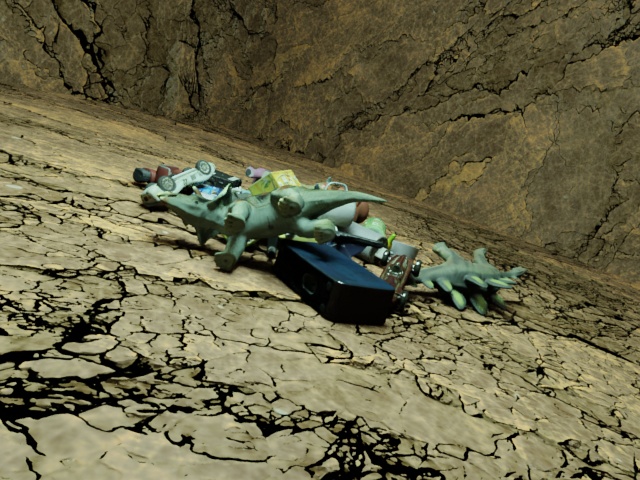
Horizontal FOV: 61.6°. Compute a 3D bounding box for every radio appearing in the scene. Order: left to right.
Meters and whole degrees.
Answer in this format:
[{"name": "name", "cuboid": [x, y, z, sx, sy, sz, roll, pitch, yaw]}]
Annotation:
[{"name": "radio", "cuboid": [0.017, 0.071, 0.986, 0.131, 0.073, 0.230, 7, 15, -36]}]

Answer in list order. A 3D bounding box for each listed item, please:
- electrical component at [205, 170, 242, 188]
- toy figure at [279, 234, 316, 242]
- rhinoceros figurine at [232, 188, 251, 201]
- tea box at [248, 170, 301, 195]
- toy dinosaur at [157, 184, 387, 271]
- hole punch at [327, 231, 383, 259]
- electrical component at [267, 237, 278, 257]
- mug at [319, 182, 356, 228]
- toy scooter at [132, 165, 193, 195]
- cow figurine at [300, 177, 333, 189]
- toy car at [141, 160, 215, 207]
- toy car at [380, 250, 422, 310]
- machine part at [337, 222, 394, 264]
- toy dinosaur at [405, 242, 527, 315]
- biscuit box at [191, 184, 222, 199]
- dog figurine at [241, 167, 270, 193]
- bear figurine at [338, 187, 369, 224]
[{"name": "electrical component", "cuboid": [-0.310, -0.171, 1.593, 0.134, 0.058, 0.115, 19, 11, 5]}, {"name": "toy figure", "cuboid": [-0.042, -0.004, 1.174, 0.089, 0.082, 0.180, 48, -8, -11]}, {"name": "rhinoceros figurine", "cuboid": [-0.165, -0.077, 1.272, 0.112, 0.073, 0.190, -3, -4, 34]}, {"name": "tea box", "cuboid": [-0.089, -0.102, 1.231, 0.098, 0.068, 0.169, 58, 14, 1]}, {"name": "toy dinosaur", "cuboid": [-0.090, -0.052, 1.010, 0.405, 0.131, 0.192, -8, 28, -3]}, {"name": "hole punch", "cuboid": [0.063, 0.029, 1.154, 0.116, 0.092, 0.142, 18, 6, -4]}, {"name": "electrical component", "cuboid": [-0.100, 0.001, 1.132, 0.021, 0.063, 0.094, 4, 16, -4]}, {"name": "mug", "cuboid": [0.027, -0.090, 1.333, 0.107, 0.109, 0.081, 6, 3, -20]}, {"name": "toy scooter", "cuboid": [-0.376, -0.152, 1.389, 0.184, 0.075, 0.135, 18, 12, 21]}, {"name": "cow figurine", "cuboid": [-0.029, -0.116, 1.463, 0.195, 0.127, 0.085, 22, 36, 38]}, {"name": "toy car", "cuboid": [-0.326, -0.133, 1.247, 0.074, 0.056, 0.202, -16, 14, 41]}, {"name": "toy car", "cuboid": [0.154, 0.074, 1.104, 0.089, 0.053, 0.202, 16, 31, 17]}, {"name": "machine part", "cuboid": [0.088, -0.005, 1.387, 0.244, 0.079, 0.079, 28, 16, 38]}, {"name": "toy dinosaur", "cuboid": [0.330, 0.090, 1.267, 0.471, 0.105, 0.199, -2, 25, -28]}, {"name": "biscuit box", "cuboid": [-0.272, -0.084, 1.262, 0.059, 0.062, 0.203, 15, 13, -9]}, {"name": "dog figurine", "cuboid": [-0.142, -0.155, 1.652, 0.192, 0.108, 0.219, 22, 11, 23]}, {"name": "bear figurine", "cuboid": [0.071, -0.086, 1.632, 0.132, 0.120, 0.196, 19, 18, 23]}]
